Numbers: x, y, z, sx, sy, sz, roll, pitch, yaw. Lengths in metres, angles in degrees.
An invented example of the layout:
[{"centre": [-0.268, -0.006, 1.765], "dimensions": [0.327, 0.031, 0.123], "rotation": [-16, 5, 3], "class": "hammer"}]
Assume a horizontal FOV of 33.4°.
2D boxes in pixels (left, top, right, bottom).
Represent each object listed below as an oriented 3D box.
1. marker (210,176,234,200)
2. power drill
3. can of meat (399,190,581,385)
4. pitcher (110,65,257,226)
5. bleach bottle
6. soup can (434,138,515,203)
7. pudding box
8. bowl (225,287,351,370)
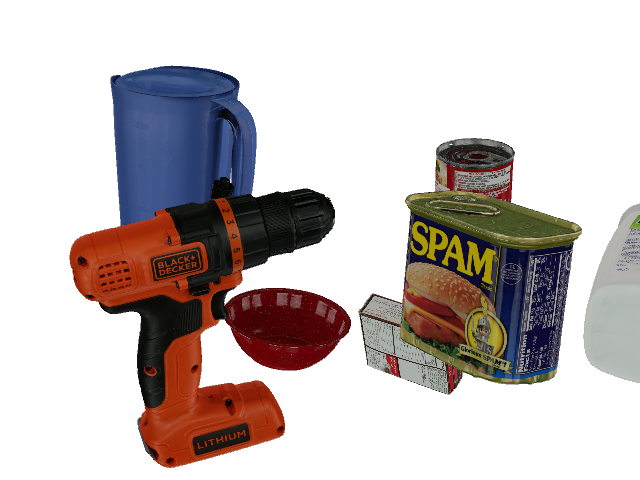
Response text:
[{"centre": [-0.097, -0.002, 0.939], "dimensions": [0.020, 0.121, 0.020], "rotation": [13, 30, -8], "class": "marker"}, {"centre": [-0.072, 0.059, 0.757], "dimensions": [0.184, 0.188, 0.057], "rotation": [-13, 26, -14], "class": "power drill"}, {"centre": [0.090, 0.024, 0.591], "dimensions": [0.057, 0.084, 0.102], "rotation": [-7, 19, -34], "class": "can of meat"}, {"centre": [-0.148, -0.057, 1.137], "dimensions": [0.145, 0.243, 0.149], "rotation": [0, 22, -9], "class": "pitcher"}, {"centre": [0.248, 0.019, 0.735], "dimensions": [0.103, 0.068, 0.250], "rotation": [9, 21, 20], "class": "bleach bottle"}, {"centre": [0.135, -0.031, 0.943], "dimensions": [0.068, 0.102, 0.068], "rotation": [-2, 25, 1], "class": "soup can"}, {"centre": [0.102, 0.117, 1.206], "dimensions": [0.114, 0.090, 0.039], "rotation": [15, 44, 28], "class": "pudding box"}, {"centre": [-0.044, 0.118, 1.346], "dimensions": [0.162, 0.055, 0.162], "rotation": [5, 23, -2], "class": "bowl"}]
